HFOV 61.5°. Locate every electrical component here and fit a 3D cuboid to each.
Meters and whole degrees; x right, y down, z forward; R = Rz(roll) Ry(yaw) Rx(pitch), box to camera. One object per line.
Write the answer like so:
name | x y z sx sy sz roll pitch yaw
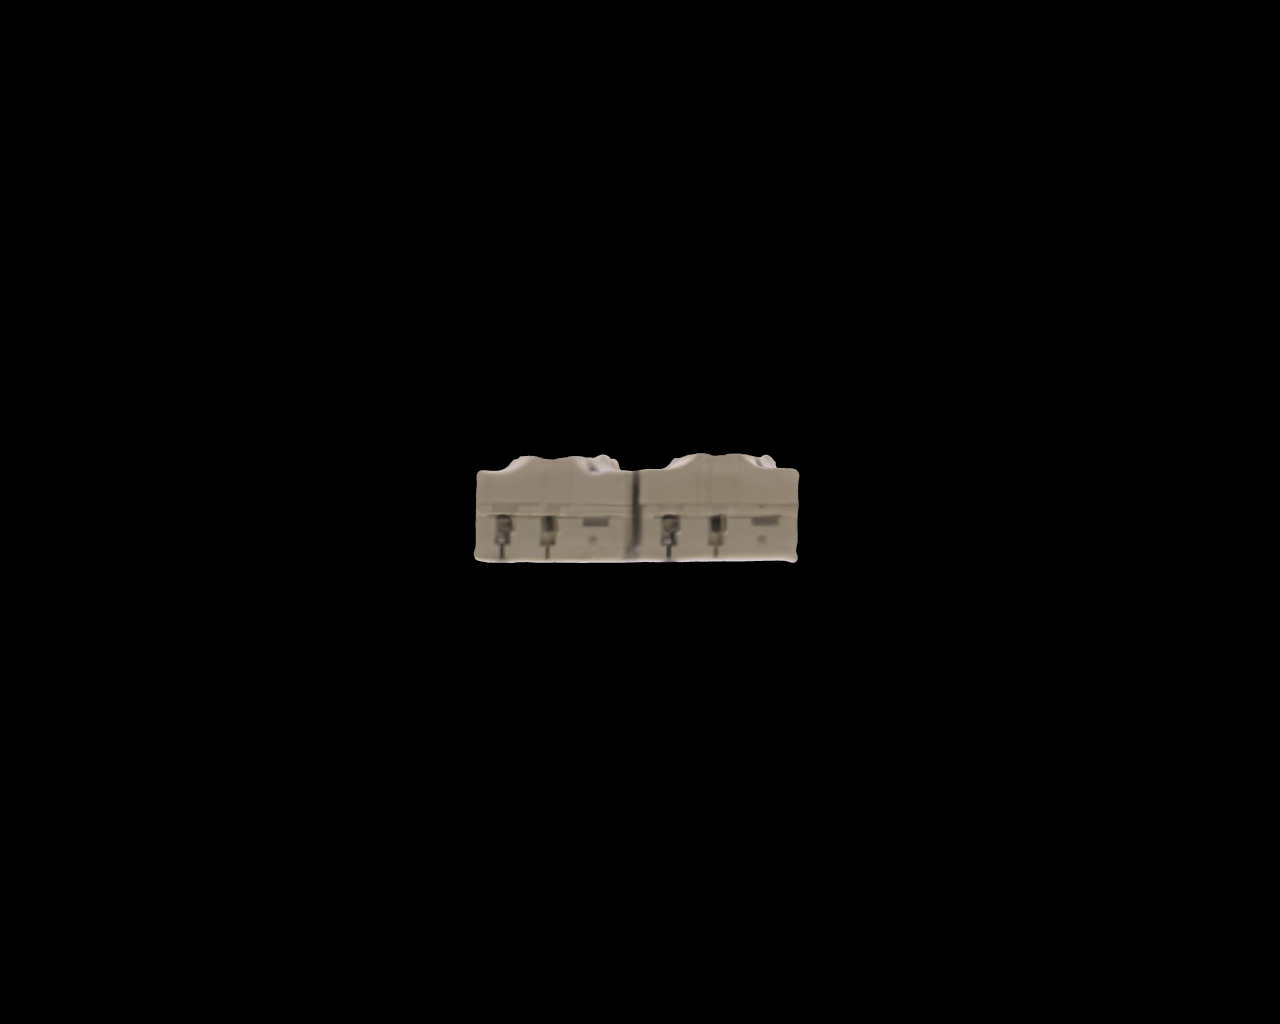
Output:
electrical component | 0.001 -0.003 0.650 0.186 0.060 0.105 0 0 4
